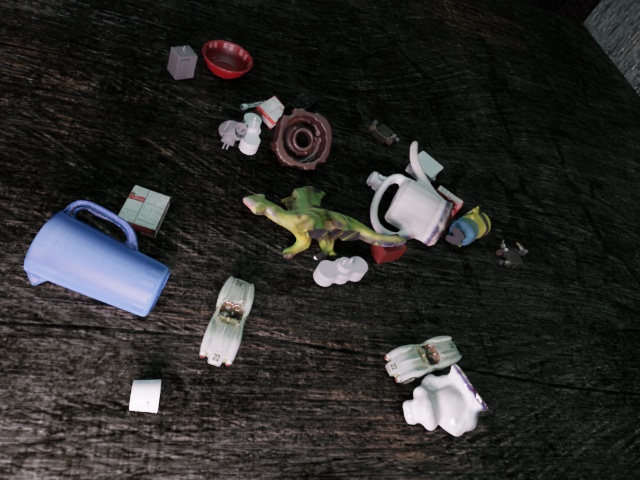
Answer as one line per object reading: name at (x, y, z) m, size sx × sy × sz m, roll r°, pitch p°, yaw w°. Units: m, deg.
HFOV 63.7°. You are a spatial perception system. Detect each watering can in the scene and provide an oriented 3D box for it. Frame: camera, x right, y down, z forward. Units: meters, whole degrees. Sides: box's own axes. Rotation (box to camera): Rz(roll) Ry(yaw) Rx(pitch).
watering can at (0.284, -0.125, 1.489) m, size 0.224 × 0.102 × 0.354 m, roll 31°, pitch 64°, yaw 2°

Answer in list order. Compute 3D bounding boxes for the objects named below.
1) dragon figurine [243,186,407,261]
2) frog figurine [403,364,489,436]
dragon figurine at (0.004, -0.067, 1.330) m, size 0.410 × 0.119 × 0.248 m, roll 2°, pitch 44°, yaw -23°
frog figurine at (0.262, 0.361, 1.113) m, size 0.159 × 0.121 × 0.139 m, roll -30°, pitch 75°, yaw -2°
